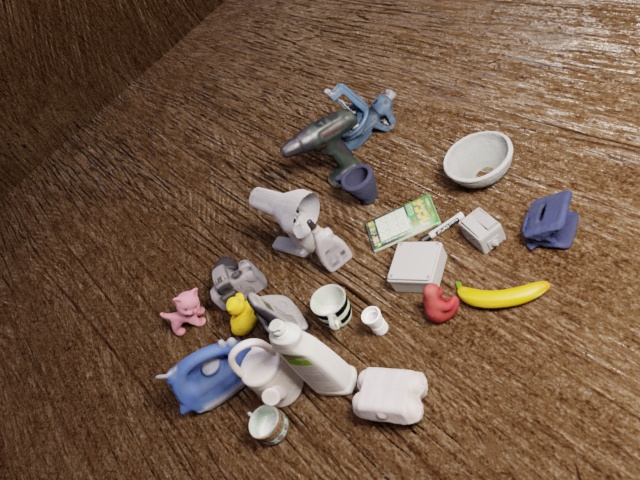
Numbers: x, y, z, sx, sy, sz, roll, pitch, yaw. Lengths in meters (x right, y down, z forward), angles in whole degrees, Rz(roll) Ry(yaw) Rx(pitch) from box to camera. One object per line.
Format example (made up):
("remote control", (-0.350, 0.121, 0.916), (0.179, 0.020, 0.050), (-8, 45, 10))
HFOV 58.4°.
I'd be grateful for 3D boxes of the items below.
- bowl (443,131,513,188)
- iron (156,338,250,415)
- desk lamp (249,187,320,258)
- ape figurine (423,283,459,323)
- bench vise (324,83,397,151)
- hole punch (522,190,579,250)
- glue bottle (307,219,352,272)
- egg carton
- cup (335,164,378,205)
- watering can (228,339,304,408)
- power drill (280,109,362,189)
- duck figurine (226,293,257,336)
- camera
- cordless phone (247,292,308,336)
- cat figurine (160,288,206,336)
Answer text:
("bowl", (0.390, -0.182, 1.389), (0.167, 0.075, 0.167), (-18, 45, 20))
("iron", (-0.248, 0.292, 1.341), (0.258, 0.142, 0.118), (-34, 42, 3))
("desk lamp", (-0.079, -0.051, 1.480), (0.202, 0.214, 0.118), (12, 60, 40))
("ape figurine", (0.245, 0.125, 1.199), (0.076, 0.092, 0.077), (-47, 43, -11))
("bench vise", (0.109, -0.385, 1.648), (0.207, 0.220, 0.121), (-46, 43, -10))
("hole punch", (0.476, -0.043, 1.195), (0.100, 0.091, 0.109), (3, 55, 36))
("glue bottle", (0.013, 0.005, 1.399), (0.078, 0.174, 0.037), (-37, 42, 0))
("egg carton", (0.137, 0.307, 1.126), (0.149, 0.070, 0.107), (-4, 51, 31))
("cup", (0.103, -0.140, 1.528), (0.117, 0.095, 0.092), (4, 56, 36))
("watering can", (-0.118, 0.279, 1.226), (0.101, 0.195, 0.172), (-49, 43, -13))
("power drill", (0.023, -0.247, 1.591), (0.230, 0.209, 0.075), (-41, 42, -4))
("duck figurine", (-0.206, 0.184, 1.451), (0.077, 0.086, 0.104), (-8, 49, 28))
("camera", (-0.235, 0.095, 1.539), (0.143, 0.101, 0.136), (-32, 42, 5))
("cordless phone", (-0.119, 0.157, 1.343), (0.094, 0.186, 0.147), (-41, 42, -4))
("cat figurine", (-0.366, 0.185, 1.532), (0.127, 0.118, 0.067), (-27, 43, 11))
